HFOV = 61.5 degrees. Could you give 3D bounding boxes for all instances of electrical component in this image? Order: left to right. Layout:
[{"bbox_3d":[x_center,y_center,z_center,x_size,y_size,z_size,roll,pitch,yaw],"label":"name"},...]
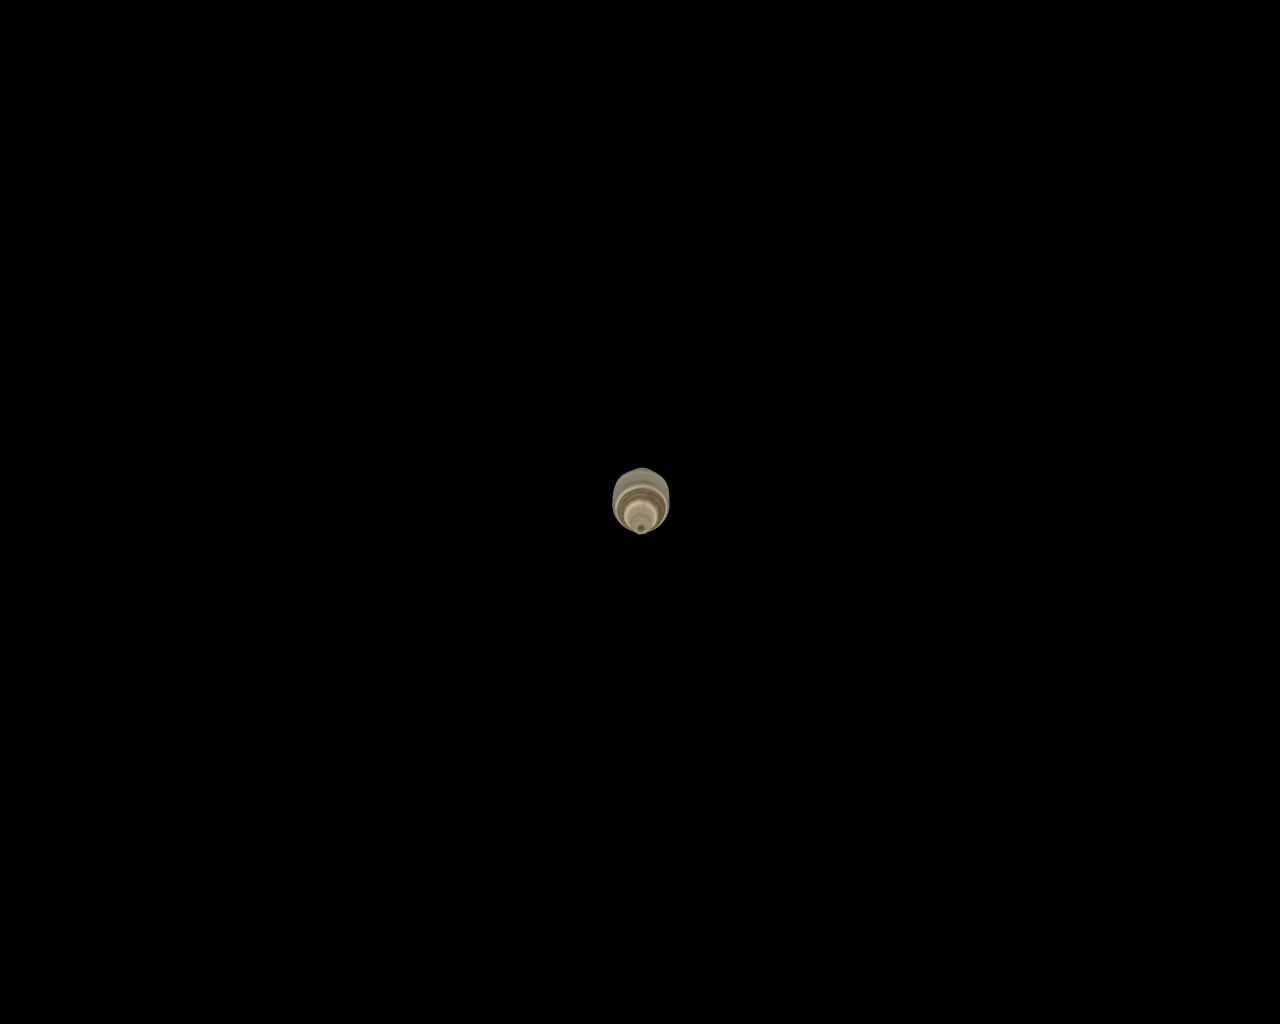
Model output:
[{"bbox_3d":[0.001,-0.003,0.650,0.035,0.035,0.061,0,23,0],"label":"electrical component"}]
